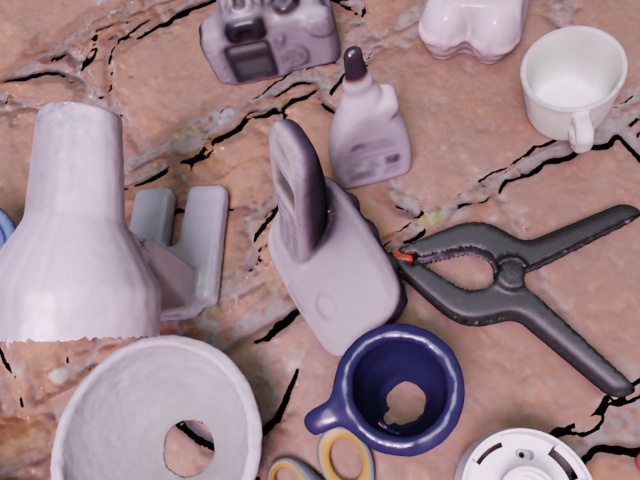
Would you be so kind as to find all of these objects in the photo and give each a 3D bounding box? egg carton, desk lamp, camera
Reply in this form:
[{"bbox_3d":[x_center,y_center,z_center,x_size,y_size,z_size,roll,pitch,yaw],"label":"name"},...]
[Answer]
[{"bbox_3d":[0.164,-0.256,0.597,0.107,0.069,0.150,9,69,13],"label":"egg carton"},{"bbox_3d":[-0.163,0.004,0.460,0.117,0.214,0.203,-2,67,9],"label":"desk lamp"},{"bbox_3d":[-0.060,-0.258,0.618,0.143,0.101,0.137,-11,66,5],"label":"camera"}]

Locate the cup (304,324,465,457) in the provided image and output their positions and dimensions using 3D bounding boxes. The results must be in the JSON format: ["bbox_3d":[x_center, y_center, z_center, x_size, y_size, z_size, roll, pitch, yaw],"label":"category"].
[{"bbox_3d":[0.049,0.125,0.438,0.118,0.095,0.091,-23,65,-1],"label":"cup"}]

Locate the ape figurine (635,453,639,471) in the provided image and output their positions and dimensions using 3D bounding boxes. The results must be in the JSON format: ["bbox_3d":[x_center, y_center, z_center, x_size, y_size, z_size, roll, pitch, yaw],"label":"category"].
[{"bbox_3d":[0.264,0.172,0.384,0.076,0.092,0.078,18,71,16],"label":"ape figurine"}]

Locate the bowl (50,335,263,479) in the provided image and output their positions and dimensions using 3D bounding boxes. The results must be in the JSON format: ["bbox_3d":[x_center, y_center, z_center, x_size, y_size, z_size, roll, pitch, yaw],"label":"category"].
[{"bbox_3d":[-0.119,0.166,0.459,0.167,0.075,0.167,-3,66,8],"label":"bowl"}]

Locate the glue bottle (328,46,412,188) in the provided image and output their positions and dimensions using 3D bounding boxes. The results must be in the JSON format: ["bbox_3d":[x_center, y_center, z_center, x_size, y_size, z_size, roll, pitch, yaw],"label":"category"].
[{"bbox_3d":[0.039,-0.105,0.496,0.078,0.173,0.037,-13,65,4],"label":"glue bottle"}]

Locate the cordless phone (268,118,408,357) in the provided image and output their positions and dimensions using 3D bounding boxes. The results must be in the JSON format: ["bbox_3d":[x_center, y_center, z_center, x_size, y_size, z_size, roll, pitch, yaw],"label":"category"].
[{"bbox_3d":[0.004,0.002,0.449,0.094,0.185,0.147,-33,65,-5],"label":"cordless phone"}]

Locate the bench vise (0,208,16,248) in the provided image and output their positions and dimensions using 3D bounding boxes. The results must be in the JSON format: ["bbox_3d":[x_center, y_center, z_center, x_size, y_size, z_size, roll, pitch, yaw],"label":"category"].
[{"bbox_3d":[-0.360,0.027,0.479,0.207,0.220,0.121,-34,66,-6],"label":"bench vise"}]
